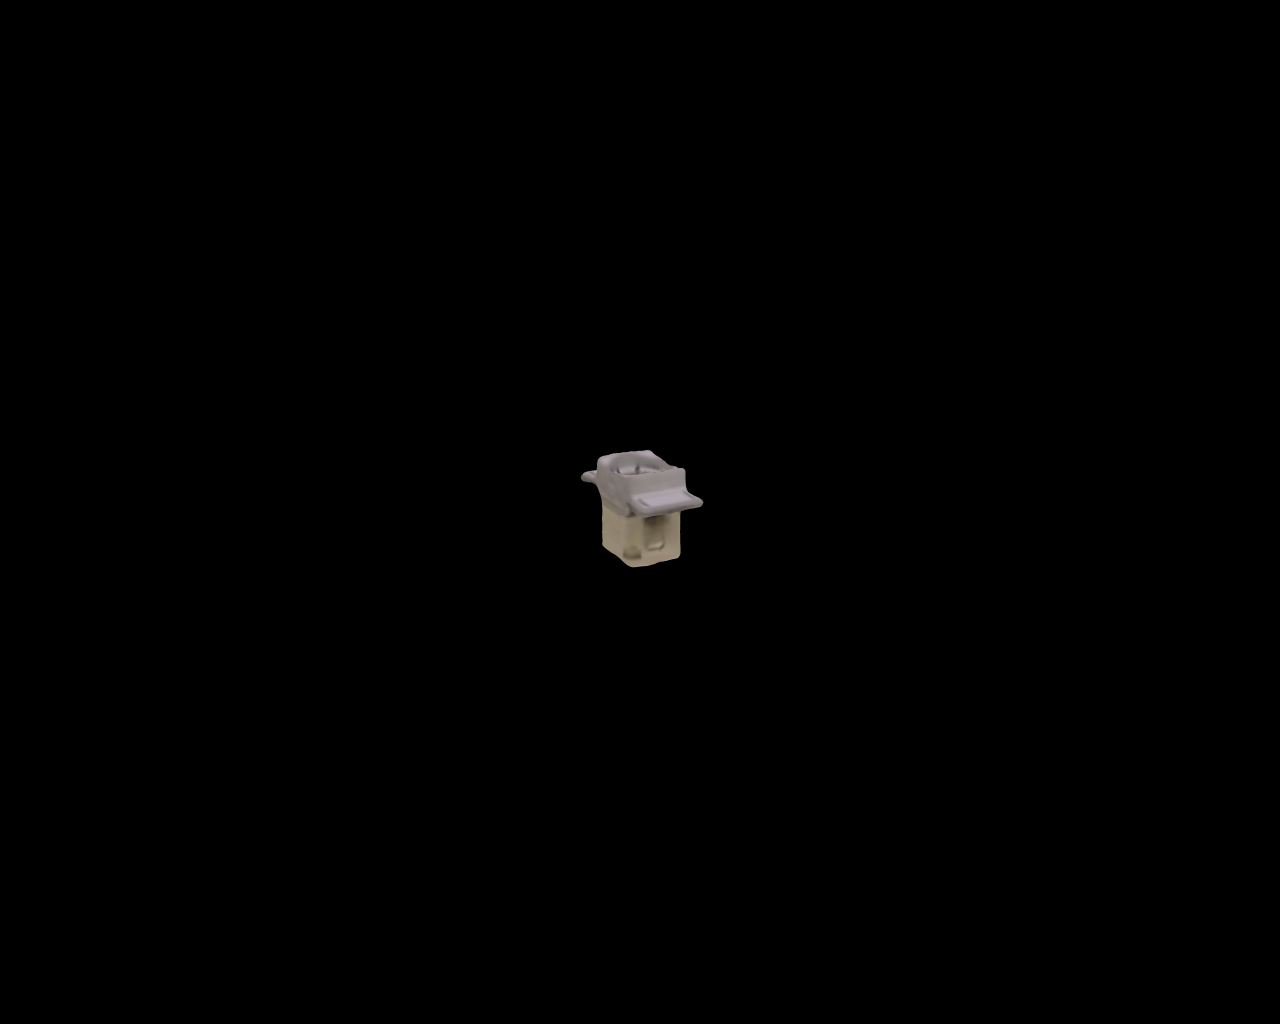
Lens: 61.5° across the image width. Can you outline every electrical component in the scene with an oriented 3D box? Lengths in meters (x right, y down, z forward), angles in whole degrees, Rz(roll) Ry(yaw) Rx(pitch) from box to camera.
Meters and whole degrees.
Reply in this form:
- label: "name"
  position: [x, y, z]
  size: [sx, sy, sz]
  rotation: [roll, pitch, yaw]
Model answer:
- label: "electrical component"
  position: [0.001, -0.003, 0.650]
  size: [0.042, 0.063, 0.081]
  rotation: [-10, 23, -26]
